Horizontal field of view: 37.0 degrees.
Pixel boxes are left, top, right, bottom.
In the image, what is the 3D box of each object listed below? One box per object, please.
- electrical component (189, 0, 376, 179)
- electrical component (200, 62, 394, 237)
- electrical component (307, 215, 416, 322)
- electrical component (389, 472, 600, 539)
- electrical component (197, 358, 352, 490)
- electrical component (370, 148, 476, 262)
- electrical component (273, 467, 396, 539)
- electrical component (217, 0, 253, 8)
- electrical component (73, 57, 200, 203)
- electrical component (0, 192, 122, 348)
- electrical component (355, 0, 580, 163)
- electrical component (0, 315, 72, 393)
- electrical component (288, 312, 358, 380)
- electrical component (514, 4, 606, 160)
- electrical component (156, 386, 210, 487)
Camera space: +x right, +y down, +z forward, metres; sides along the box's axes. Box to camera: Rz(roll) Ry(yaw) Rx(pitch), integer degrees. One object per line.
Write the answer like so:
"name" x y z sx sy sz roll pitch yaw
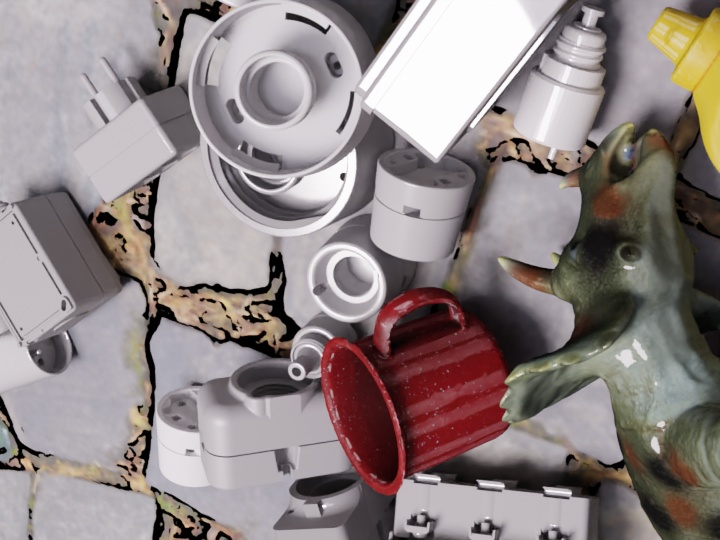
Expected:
"electrical component" -0.040 -0.097 0.565 0.099 0.064 0.099 1 102 7
"electrical component" -0.041 -0.071 0.623 0.108 0.060 0.108 8 112 20
"electrical component" 0.000 0.000 0.640 0.055 0.047 0.055 8 112 20
"electrical component" 0.082 0.160 0.654 0.121 0.079 0.063 2 81 22
"electrical component" -0.052 0.094 0.674 0.095 0.053 0.059 -6 111 -16
"electrical component" 0.034 -0.037 0.609 0.055 0.055 0.047 19 119 15
"electrical component" -0.011 0.156 0.682 0.050 0.089 0.055 -9 106 25
"electrical component" -0.060 -0.177 0.599 0.045 0.045 0.055 28 117 11
"electrical component" -0.145 -0.094 0.665 0.066 0.047 0.076 -30 96 29
"electrical component" -0.214 -0.008 0.723 0.062 0.061 0.096 -32 87 29
"electrical component" 0.061 -0.120 0.534 0.056 0.108 0.108 39 119 2
"electrical component" -0.257 0.047 0.768 0.077 0.043 0.079 -18 102 28
"electrical component" -0.026 0.050 0.663 0.035 0.061 0.035 8 112 20
"electrical component" 0.109 -0.099 0.561 0.040 0.040 0.078 23 117 13
"electrical component" -0.110 0.113 0.727 0.055 0.055 0.047 15 118 17
